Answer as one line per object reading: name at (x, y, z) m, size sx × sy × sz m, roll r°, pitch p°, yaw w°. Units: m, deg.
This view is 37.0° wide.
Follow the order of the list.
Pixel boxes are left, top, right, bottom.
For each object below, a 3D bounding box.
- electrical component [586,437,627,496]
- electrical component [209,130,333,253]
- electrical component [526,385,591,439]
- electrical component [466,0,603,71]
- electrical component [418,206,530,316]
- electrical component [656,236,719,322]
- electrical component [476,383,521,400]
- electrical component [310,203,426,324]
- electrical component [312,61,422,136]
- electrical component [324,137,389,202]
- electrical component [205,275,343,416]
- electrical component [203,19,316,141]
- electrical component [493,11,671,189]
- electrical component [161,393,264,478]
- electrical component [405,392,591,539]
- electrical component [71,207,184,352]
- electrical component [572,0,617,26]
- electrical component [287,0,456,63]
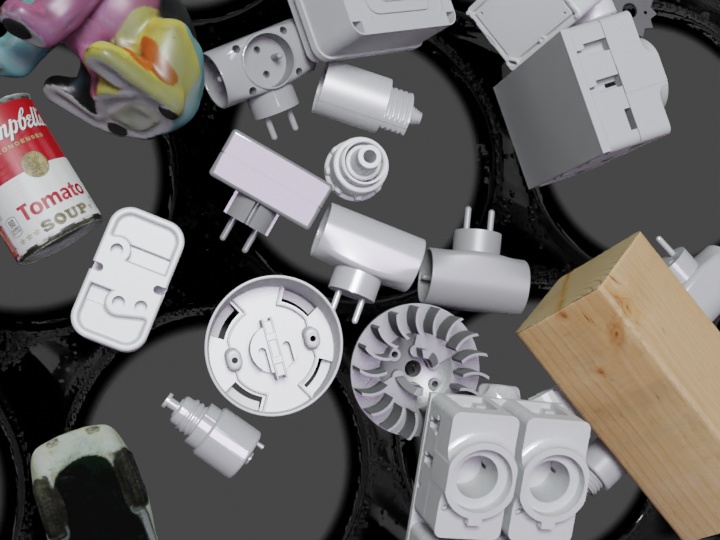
electrical component at (0.180, 0.157, 0.832) m, size 0.061 × 0.035 × 0.035 m, roll -41°, pitch 93°, yaw -10°
electrical component at (-0.076, -0.050, 0.795) m, size 0.083 × 0.047 × 0.075 m, roll 30°, pitch 90°, yaw -8°
electrical component at (0.150, 0.116, 0.828) m, size 0.040 × 0.040 × 0.046 m, roll -26°, pitch 84°, yaw -13°
electrical component at (0.135, -0.206, 0.837) m, size 0.061 × 0.096 × 0.061 m, roll 51°, pitch 50°, yaw -3°
electrical component at (0.088, -0.009, 0.825) m, size 0.077 × 0.044 × 0.079 m, roll 7°, pitch 83°, yaw -11°
electrical component at (0.257, 0.009, 0.858) m, size 0.077 × 0.044 × 0.079 m, roll -44°, pitch 94°, yaw -12°
electrical component at (0.104, 0.118, 0.821) m, size 0.035 × 0.035 × 0.061 m, roll 6°, pitch 86°, yaw -11°
electrical component at (0.000, 0.000, 0.806) m, size 0.077 × 0.043 × 0.079 m, roll 21°, pitch 81°, yaw -9°
electrical component at (0.008, -0.128, 0.821) m, size 0.081 × 0.043 × 0.043 m, roll 17°, pitch 81°, yaw -10°
electrical component at (0.001, -0.079, 0.805) m, size 0.048 × 0.062 × 0.048 m, roll 1°, pitch 84°, yaw -12°
electrical component at (-0.064, 0.056, 0.777) m, size 0.099 × 0.064 × 0.099 m, roll 1°, pitch 84°, yaw -12°
electrical component at (-0.070, -0.137, 0.804) m, size 0.077 × 0.044 × 0.079 m, roll -27°, pitch 106°, yaw -23°
electrical component at (0.163, -0.122, 0.797) m, size 0.062 × 0.150 × 0.089 m, roll -19°, pitch 88°, yaw -12°
electrical component at (-0.108, 0.116, 0.774) m, size 0.078 × 0.040 × 0.040 m, roll 37°, pitch 79°, yaw -6°
electrical component at (0.094, 0.189, 0.772) m, size 0.105 × 0.060 × 0.186 m, roll 7°, pitch 97°, yaw -16°
electrical component at (-0.164, 0.009, 0.763) m, size 0.054 × 0.059 × 0.095 m, roll 22°, pitch 80°, yaw -9°
electrical component at (0.188, -0.199, 0.866) m, size 0.040 × 0.040 × 0.078 m, roll -23°, pitch 90°, yaw -13°
electrical component at (0.006, -0.202, 0.799) m, size 0.113 × 0.057 × 0.078 m, roll -18°, pitch 88°, yaw -41°
